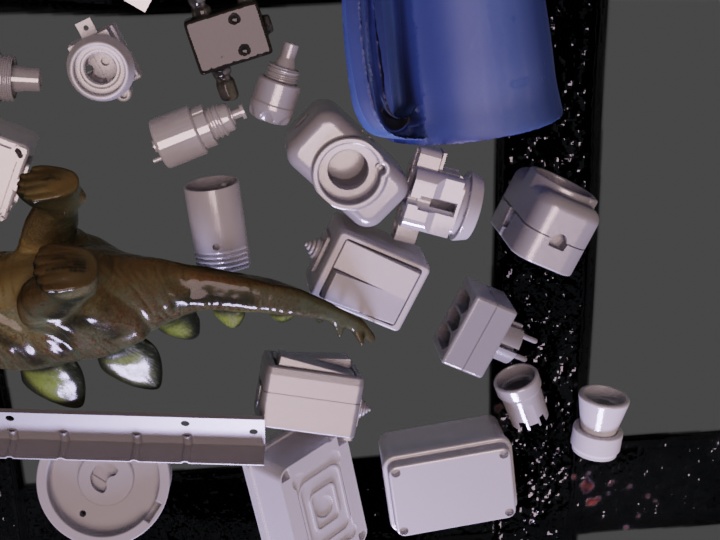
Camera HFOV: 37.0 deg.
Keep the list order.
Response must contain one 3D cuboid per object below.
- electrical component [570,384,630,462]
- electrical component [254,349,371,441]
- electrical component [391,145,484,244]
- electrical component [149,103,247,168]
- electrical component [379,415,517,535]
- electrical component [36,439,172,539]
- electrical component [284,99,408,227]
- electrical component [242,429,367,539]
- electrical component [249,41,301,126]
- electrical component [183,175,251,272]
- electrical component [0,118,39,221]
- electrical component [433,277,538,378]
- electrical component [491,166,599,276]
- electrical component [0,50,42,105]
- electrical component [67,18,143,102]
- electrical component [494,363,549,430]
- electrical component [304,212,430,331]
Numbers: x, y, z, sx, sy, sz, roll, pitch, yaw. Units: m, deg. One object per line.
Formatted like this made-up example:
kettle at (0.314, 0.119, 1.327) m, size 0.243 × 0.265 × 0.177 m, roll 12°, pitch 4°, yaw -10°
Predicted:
electrical component at (0.212, 0.135, 0.950) m, size 0.045 × 0.045 × 0.055 m, roll 3°, pitch 111°, yaw -8°
electrical component at (-0.036, 0.101, 0.897) m, size 0.096 × 0.062 × 0.061 m, roll 9°, pitch 97°, yaw -10°
electrical component at (0.064, -0.056, 0.855) m, size 0.057 × 0.058 × 0.078 m, roll 14°, pitch 108°, yaw -8°
electrical component at (-0.125, -0.107, 0.823) m, size 0.078 × 0.040 × 0.040 m, roll -21°, pitch 111°, yaw 2°
electrical component at (0.077, 0.181, 0.945) m, size 0.113 × 0.057 × 0.078 m, roll -9°, pitch 111°, yaw -3°
electrical component at (-0.209, 0.171, 0.902) m, size 0.108 × 0.060 × 0.108 m, roll 0°, pitch 88°, yaw -2°
electrical component at (-0.011, -0.082, 0.835) m, size 0.095 × 0.059 × 0.053 m, roll 41°, pitch 101°, yaw -19°
electrical component at (-0.048, 0.194, 0.920) m, size 0.078 × 0.057 × 0.113 m, roll -28°, pitch 117°, yaw -36°
electrical component at (-0.061, -0.143, 0.820) m, size 0.035 × 0.035 × 0.061 m, roll 16°, pitch 105°, yaw -12°
electrical component at (-0.112, -0.030, 0.852) m, size 0.043 × 0.043 × 0.081 m, roll -8°, pitch 111°, yaw -4°
electrical component at (-0.284, -0.083, 0.803) m, size 0.096 × 0.061 × 0.061 m, roll 20°, pitch 107°, yaw -13°
electrical component at (0.112, 0.055, 0.907) m, size 0.077 × 0.047 × 0.065 m, roll 23°, pitch 106°, yaw -14°
electrical component at (0.147, -0.043, 0.849) m, size 0.054 × 0.095 × 0.059 m, roll 22°, pitch 106°, yaw -14°
electrical component at (-0.267, -0.142, 0.792) m, size 0.062 × 0.043 × 0.043 m, roll 2°, pitch 110°, yaw -9°
electrical component at (-0.189, -0.151, 0.791) m, size 0.048 × 0.055 × 0.066 m, roll -25°, pitch 111°, yaw 3°
electrical component at (0.142, 0.111, 0.937) m, size 0.040 × 0.040 × 0.046 m, roll -22°, pitch 118°, yaw 2°
electrical component at (0.000, 0.000, 0.866) m, size 0.096 × 0.061 × 0.061 m, roll 23°, pitch 106°, yaw -14°
